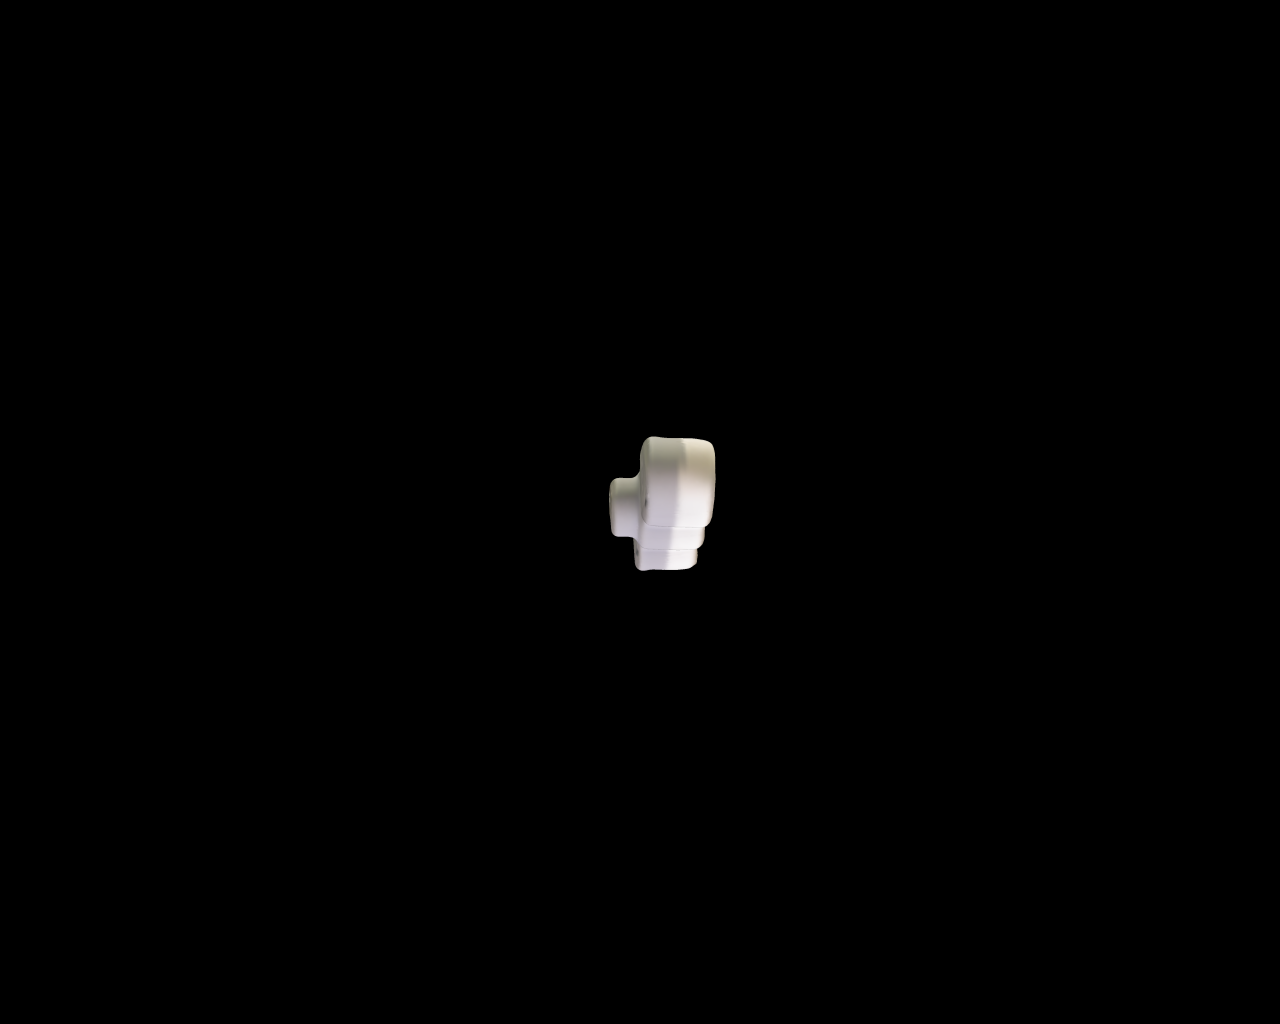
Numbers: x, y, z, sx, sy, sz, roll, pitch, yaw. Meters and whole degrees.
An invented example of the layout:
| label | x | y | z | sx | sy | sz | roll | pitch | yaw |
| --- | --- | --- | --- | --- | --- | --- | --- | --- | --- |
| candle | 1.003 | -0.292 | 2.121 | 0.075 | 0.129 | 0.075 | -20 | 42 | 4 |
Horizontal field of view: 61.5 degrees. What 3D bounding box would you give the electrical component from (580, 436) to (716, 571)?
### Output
| label | x | y | z | sx | sy | sz | roll | pitch | yaw |
| --- | --- | --- | --- | --- | --- | --- | --- | --- | --- |
| electrical component | 0.001 | -0.003 | 0.650 | 0.074 | 0.052 | 0.138 | 1 | -19 | -3 |
